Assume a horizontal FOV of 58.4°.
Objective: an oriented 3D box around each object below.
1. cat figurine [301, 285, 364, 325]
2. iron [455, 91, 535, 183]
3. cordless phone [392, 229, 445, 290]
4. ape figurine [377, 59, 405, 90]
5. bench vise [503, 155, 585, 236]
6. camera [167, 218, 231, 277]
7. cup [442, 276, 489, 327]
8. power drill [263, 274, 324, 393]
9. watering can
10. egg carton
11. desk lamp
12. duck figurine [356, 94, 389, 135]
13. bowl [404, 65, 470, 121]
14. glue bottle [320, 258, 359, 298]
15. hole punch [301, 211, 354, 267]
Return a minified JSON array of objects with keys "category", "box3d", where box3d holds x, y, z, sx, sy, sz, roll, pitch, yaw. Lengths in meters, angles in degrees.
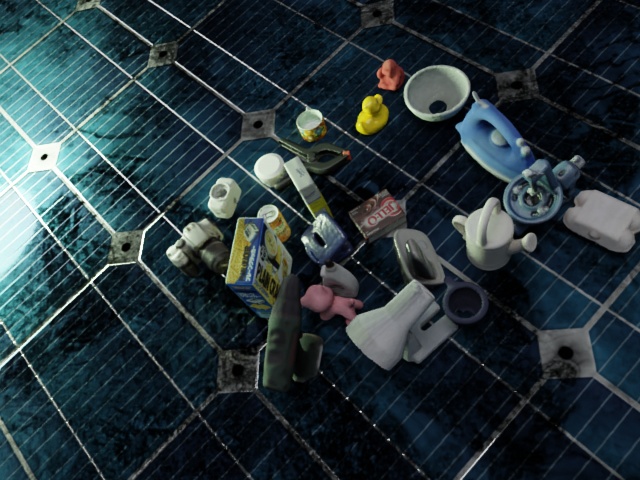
[{"category":"cat figurine","box3d":[0.022,0.136,1.268,0.127,0.118,0.067,6,65,19]},{"category":"iron","box3d":[0.429,-0.234,1.332,0.118,0.142,0.257,-34,60,-3]},{"category":"cordless phone","box3d":[0.205,0.021,1.237,0.094,0.185,0.147,-22,60,4]},{"category":"ape figurine","box3d":[0.190,-0.449,1.540,0.076,0.092,0.077,-24,59,3]},{"category":"bench vise","box3d":[0.471,-0.128,1.220,0.121,0.220,0.207,28,74,27]},{"category":"camera","box3d":[-0.289,0.031,1.420,0.143,0.101,0.136,-45,61,-9]},{"category":"cup","box3d":[0.298,0.136,1.204,0.091,0.095,0.117,-32,59,-2]},{"category":"power drill","box3d":[-0.057,0.211,1.199,0.075,0.209,0.229,2,64,17]},{"category":"watering can","box3d":[0.365,-0.018,1.208,0.172,0.194,0.101,1,64,16]},{"category":"egg carton","box3d":[0.606,-0.040,1.224,0.150,0.069,0.107,31,75,27]},{"category":"desk lamp","box3d":[0.166,0.173,1.153,0.203,0.214,0.117,-40,60,-7]},{"category":"duck figurine","box3d":[0.132,-0.335,1.500,0.077,0.086,0.105,34,76,28]},{"category":"bowl","box3d":[0.303,-0.365,1.474,0.167,0.075,0.167,-6,62,12]},{"category":"glue bottle","box3d":[0.034,0.079,1.262,0.078,0.173,0.037,3,64,17]},{"category":"hole punch","box3d":[0.012,0.005,1.354,0.101,0.091,0.108,-37,60,-5]}]
